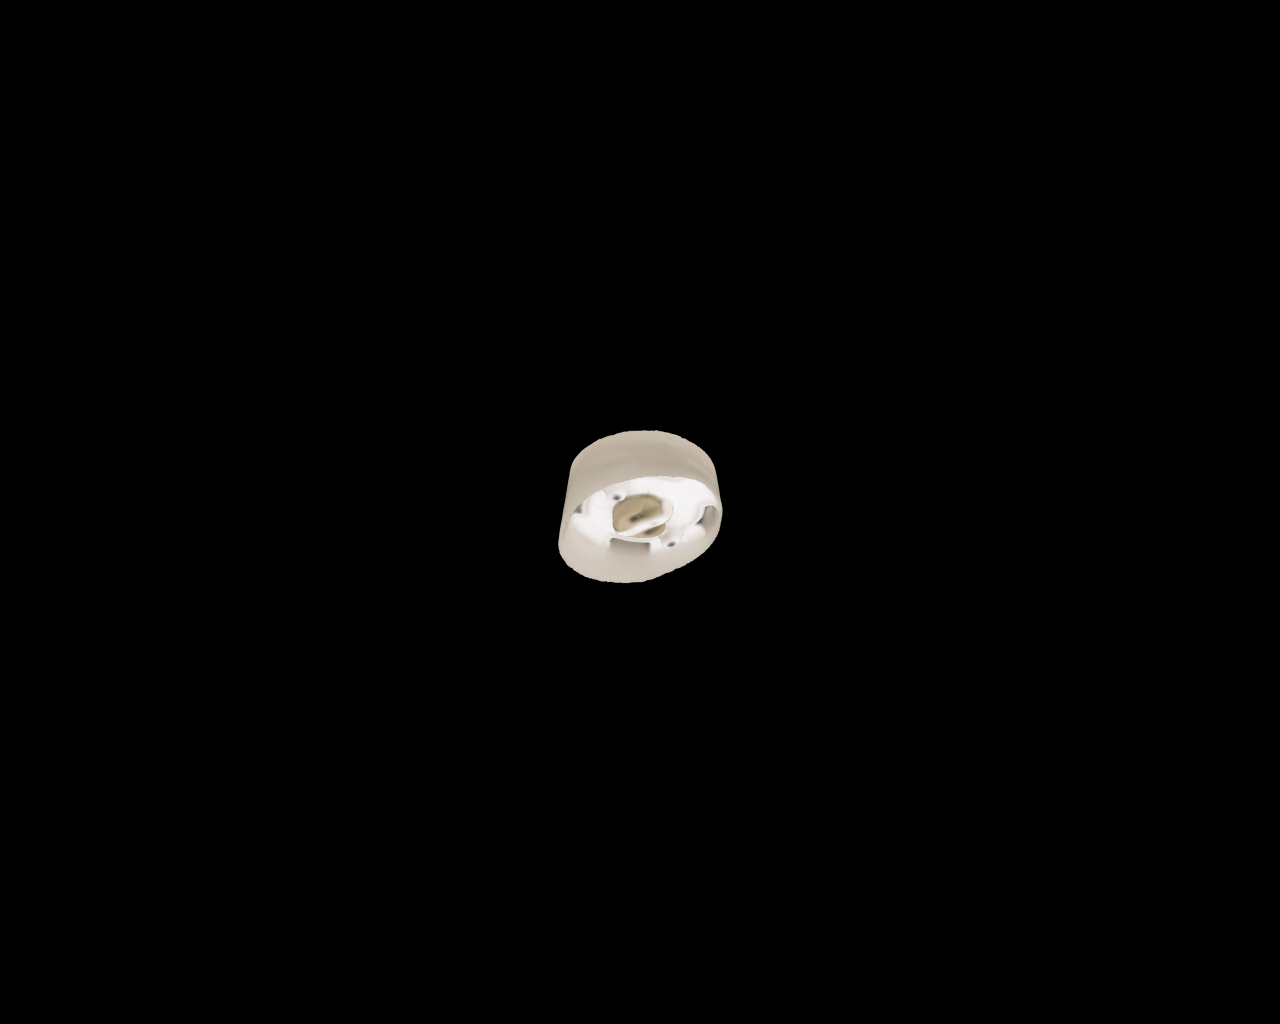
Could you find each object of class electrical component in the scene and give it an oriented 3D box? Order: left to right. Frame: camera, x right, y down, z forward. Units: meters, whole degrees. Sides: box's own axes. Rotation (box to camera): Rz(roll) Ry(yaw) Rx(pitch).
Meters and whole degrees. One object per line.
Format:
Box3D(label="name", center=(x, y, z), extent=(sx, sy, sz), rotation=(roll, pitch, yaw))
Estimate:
Box3D(label="electrical component", center=(0.001, -0.003, 0.650), extent=(0.099, 0.064, 0.099), rotation=(0, -34, 0))
